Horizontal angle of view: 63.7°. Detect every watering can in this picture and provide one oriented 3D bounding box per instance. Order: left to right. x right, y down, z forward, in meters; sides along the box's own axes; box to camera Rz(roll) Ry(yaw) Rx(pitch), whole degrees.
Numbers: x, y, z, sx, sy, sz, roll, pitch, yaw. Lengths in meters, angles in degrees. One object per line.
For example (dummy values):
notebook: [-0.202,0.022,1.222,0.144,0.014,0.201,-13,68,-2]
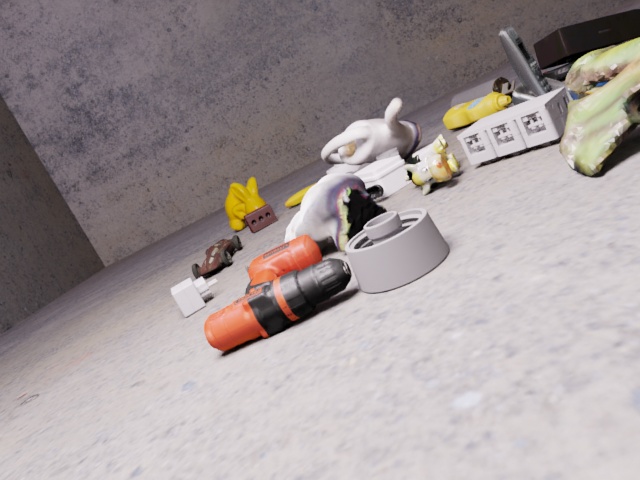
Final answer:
watering can: [0.147,-0.243,1.209,0.225,0.105,0.344,-8,-8,-32]

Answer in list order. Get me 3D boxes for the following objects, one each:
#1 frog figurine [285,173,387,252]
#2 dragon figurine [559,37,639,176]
frog figurine: [0.002,-0.041,0.807,0.159,0.120,0.140,0,47,44]
dragon figurine: [0.367,-0.148,0.528,0.239,0.121,0.420,-44,19,30]
